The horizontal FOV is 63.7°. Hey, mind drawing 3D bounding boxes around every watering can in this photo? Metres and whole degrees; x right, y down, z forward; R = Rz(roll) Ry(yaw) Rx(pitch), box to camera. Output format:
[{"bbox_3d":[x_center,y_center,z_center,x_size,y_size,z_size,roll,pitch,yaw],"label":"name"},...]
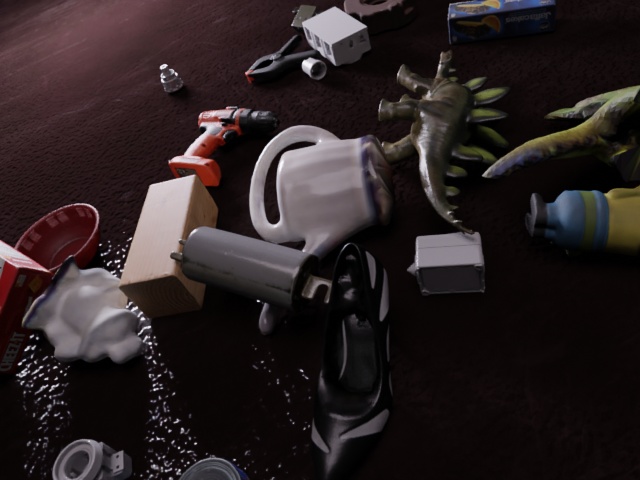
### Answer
[{"bbox_3d":[0.002,-0.038,0.765,0.224,0.102,0.355,-10,59,11],"label":"watering can"}]

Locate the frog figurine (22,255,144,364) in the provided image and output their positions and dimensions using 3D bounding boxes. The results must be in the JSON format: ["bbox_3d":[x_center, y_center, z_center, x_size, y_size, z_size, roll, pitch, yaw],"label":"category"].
[{"bbox_3d":[-0.322,0.117,0.748,0.159,0.120,0.140,30,47,-3],"label":"frog figurine"}]

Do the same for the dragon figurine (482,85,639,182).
[{"bbox_3d":[0.400,-0.163,0.715,0.410,0.121,0.245,-13,12,5],"label":"dragon figurine"}]
